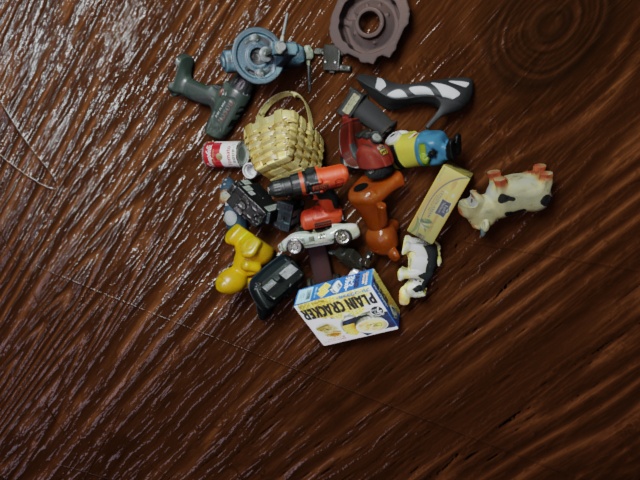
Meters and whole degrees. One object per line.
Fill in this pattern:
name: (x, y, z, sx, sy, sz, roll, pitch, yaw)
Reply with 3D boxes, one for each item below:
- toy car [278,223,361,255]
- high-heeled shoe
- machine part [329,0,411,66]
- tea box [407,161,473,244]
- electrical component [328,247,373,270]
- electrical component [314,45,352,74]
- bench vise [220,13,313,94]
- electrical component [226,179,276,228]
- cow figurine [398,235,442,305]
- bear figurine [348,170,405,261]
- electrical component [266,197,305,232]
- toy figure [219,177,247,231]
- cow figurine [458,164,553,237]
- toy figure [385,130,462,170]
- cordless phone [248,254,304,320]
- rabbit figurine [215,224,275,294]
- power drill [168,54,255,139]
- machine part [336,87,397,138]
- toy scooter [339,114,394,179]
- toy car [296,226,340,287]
toy car: (-0.003, -0.004, 1.289, 0.202, 0.073, 0.056, -10, 91, 3)
high-heeled shoe: (0.208, -0.345, 1.185, 0.249, 0.086, 0.145, 39, 89, 20)
machine part: (0.110, -0.475, 1.180, 0.180, 0.056, 0.179, 3, 101, 14)
tea box: (0.269, -0.085, 1.202, 0.068, 0.098, 0.169, 31, 110, 11)
electrical component: (0.079, 0.040, 1.305, 0.078, 0.045, 0.102, 42, 157, -32)
electrical component: (0.030, -0.422, 1.254, 0.094, 0.021, 0.063, 10, 107, 18)
bench vise: (-0.098, -0.406, 1.186, 0.224, 0.241, 0.128, 0, 99, -22)
electrical component: (-0.170, -0.096, 1.361, 0.134, 0.115, 0.058, 44, 110, 10)
cow figurine: (0.235, 0.078, 1.274, 0.098, 0.068, 0.167, 6, 107, 11)
bear figurine: (0.149, -0.057, 1.259, 0.132, 0.120, 0.195, -40, 119, -15)
electrical component: (-0.086, -0.062, 1.335, 0.048, 0.119, 0.074, 17, 106, 17)
toy figure: (-0.231, -0.089, 1.420, 0.064, 0.058, 0.154, -15, 96, -6)
cow figurine: (0.392, -0.083, 1.147, 0.195, 0.085, 0.127, -10, 113, 4)
toy figure: (0.220, -0.196, 1.178, 0.180, 0.082, 0.089, 12, 100, 41)
cordless phone: (-0.112, 0.137, 1.412, 0.089, 0.146, 0.184, 39, 152, 20)
rabbit figurine: (-0.202, 0.067, 1.392, 0.122, 0.162, 0.173, 29, 81, 31)
power drill: (-0.268, -0.389, 1.354, 0.207, 0.086, 0.232, 29, 114, 5)
machine part: (0.110, -0.290, 1.248, 0.139, 0.039, 0.084, 35, 104, 12)
toy scooter: (0.094, -0.214, 1.208, 0.184, 0.075, 0.135, 25, 133, 55)
toy car: (-0.002, 0.045, 1.364, 0.089, 0.053, 0.202, -12, 98, 7)
